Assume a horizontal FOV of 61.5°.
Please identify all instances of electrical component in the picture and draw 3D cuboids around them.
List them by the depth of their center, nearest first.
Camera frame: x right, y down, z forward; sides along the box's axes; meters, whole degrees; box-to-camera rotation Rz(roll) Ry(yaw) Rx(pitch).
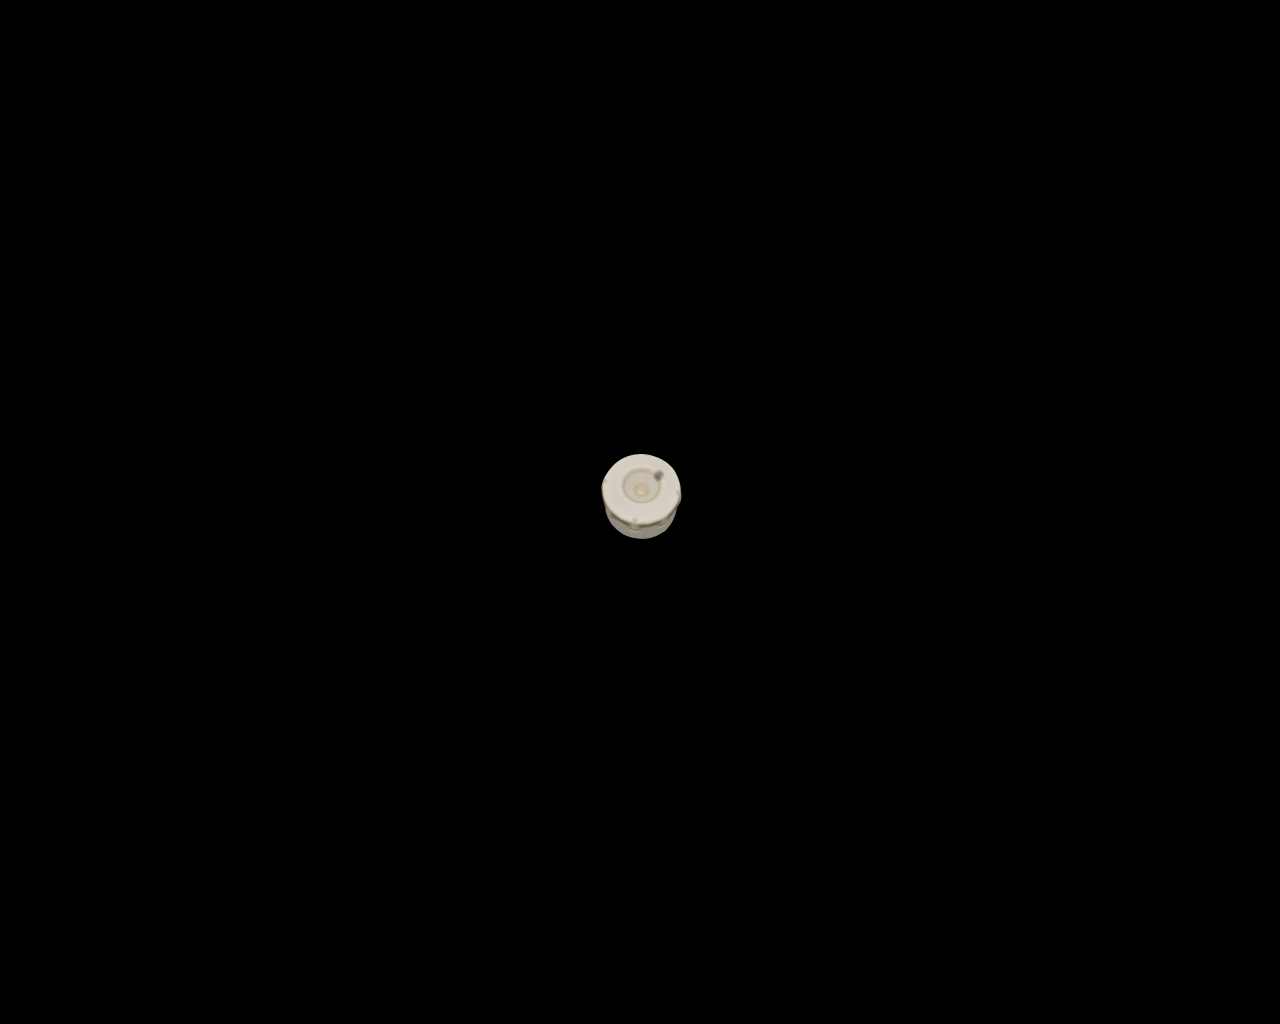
[{"bbox_3d":[0.001,-0.003,0.650,0.048,0.048,0.062,0,-25,0],"label":"electrical component"}]
